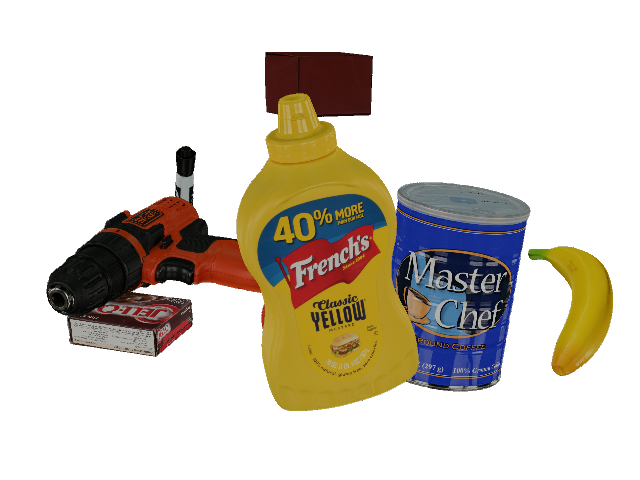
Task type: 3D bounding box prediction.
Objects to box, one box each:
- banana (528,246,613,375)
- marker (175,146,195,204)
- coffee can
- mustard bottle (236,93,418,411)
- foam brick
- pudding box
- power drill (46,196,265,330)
[{"bbox_3d":[0.241,0.057,1.002,0.070,0.037,0.197,-27,25,18],"label":"banana"},{"bbox_3d":[-0.133,-0.041,1.039,0.020,0.121,0.020,5,42,-5],"label":"marker"},{"bbox_3d":[0.103,0.034,0.841,0.103,0.140,0.103,6,16,-2],"label":"coffee can"},{"bbox_3d":[0.000,0.005,0.645,0.096,0.191,0.058,-13,22,-7],"label":"mustard bottle"},{"bbox_3d":[-0.001,-0.132,0.900,0.078,0.051,0.053,-6,16,-33],"label":"foam brick"},{"bbox_3d":[-0.213,0.091,1.202,0.114,0.039,0.090,4,18,19],"label":"pudding box"},{"bbox_3d":[-0.090,0.028,0.813,0.188,0.057,0.184,17,27,16],"label":"power drill"}]
